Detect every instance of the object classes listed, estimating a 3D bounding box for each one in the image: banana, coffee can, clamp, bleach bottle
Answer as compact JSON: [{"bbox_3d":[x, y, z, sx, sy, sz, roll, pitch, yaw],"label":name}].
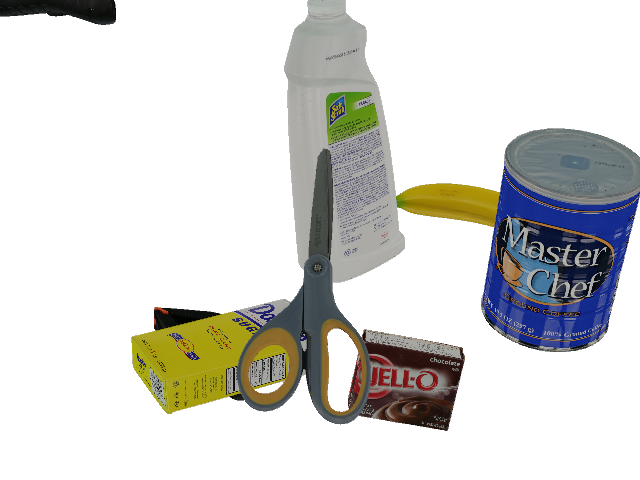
[{"bbox_3d":[0.165,-0.029,1.122,0.198,0.037,0.069,10,39,24],"label":"banana"},{"bbox_3d":[0.183,-0.001,0.818,0.103,0.140,0.103,2,34,-2],"label":"coffee can"},{"bbox_3d":[-0.186,-0.191,0.806,0.172,0.039,0.120,13,25,29],"label":"clamp"},{"bbox_3d":[0.019,-0.094,0.919,0.102,0.251,0.068,-27,35,-36],"label":"bleach bottle"},{"bbox_3d":[-0.123,0.125,1.261,0.210,0.036,0.164,15,23,25],"label":"clamp"}]

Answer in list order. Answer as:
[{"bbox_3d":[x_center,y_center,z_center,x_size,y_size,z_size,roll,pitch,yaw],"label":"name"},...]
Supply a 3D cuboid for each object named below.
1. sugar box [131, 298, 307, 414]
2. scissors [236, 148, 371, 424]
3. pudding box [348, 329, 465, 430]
[{"bbox_3d":[-0.091,0.112,1.071,0.176,0.048,0.093,-16,32,-25],"label":"sugar box"},{"bbox_3d":[-0.019,0.032,0.720,0.096,0.202,0.016,-14,-28,0],"label":"scissors"},{"bbox_3d":[0.093,0.151,1.159,0.113,0.090,0.039,9,22,-2],"label":"pudding box"}]
